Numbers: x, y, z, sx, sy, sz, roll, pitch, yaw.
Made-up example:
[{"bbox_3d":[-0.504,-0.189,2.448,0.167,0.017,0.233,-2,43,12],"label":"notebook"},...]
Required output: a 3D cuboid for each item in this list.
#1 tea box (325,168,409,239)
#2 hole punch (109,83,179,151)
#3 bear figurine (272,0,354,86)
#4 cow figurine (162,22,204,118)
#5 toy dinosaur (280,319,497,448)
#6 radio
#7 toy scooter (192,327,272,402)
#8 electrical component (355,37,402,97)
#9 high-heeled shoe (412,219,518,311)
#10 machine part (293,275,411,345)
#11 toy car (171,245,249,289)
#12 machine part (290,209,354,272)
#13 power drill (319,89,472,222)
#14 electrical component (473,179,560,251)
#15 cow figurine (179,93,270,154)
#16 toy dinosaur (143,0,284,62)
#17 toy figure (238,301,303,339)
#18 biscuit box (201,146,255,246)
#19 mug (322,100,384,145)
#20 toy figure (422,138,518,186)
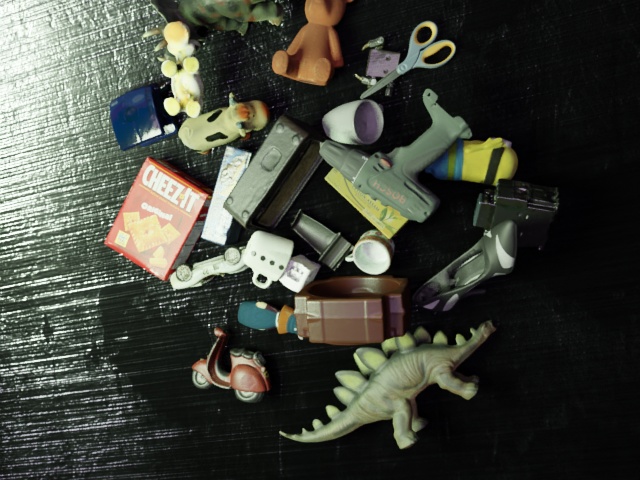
[{"bbox_3d":[0.099,-0.084,1.027,0.170,0.098,0.068,42,103,6],"label":"tea box"},{"bbox_3d":[-0.373,-0.253,1.117,0.142,0.092,0.115,-18,109,18],"label":"hole punch"},{"bbox_3d":[-0.003,-0.397,1.017,0.120,0.132,0.195,17,103,10],"label":"bear figurine"},{"bbox_3d":[-0.251,-0.318,1.008,0.068,0.098,0.167,1,108,0],"label":"cow figurine"},{"bbox_3d":[0.138,0.290,1.045,0.471,0.105,0.198,-39,77,4],"label":"toy dinosaur"},{"bbox_3d":[-0.083,-0.125,1.047,0.073,0.131,0.229,38,101,18],"label":"radio"},{"bbox_3d":[-0.184,0.259,1.133,0.184,0.075,0.135,9,94,17],"label":"toy scooter"},{"bbox_3d":[0.114,-0.334,1.032,0.078,0.045,0.102,18,98,13],"label":"electrical component"},{"bbox_3d":[0.252,0.046,0.956,0.145,0.248,0.086,-3,50,-5],"label":"high-heeled shoe"},{"bbox_3d":[0.065,0.126,0.996,0.201,0.201,0.087,-2,96,14],"label":"machine part"},{"bbox_3d":[-0.217,0.056,1.125,0.202,0.073,0.056,-18,86,14],"label":"toy car"},{"bbox_3d":[-0.002,-0.003,1.088,0.139,0.039,0.084,42,107,6],"label":"machine part"},{"bbox_3d":[0.142,-0.159,0.932,0.232,0.086,0.207,42,90,6],"label":"power drill"},{"bbox_3d":[0.347,-0.046,0.963,0.134,0.058,0.114,9,132,13],"label":"electrical component"},{"bbox_3d":[-0.191,-0.232,1.072,0.195,0.127,0.085,-14,94,17],"label":"cow figurine"},{"bbox_3d":[-0.174,-0.446,0.991,0.405,0.192,0.131,-8,104,42],"label":"toy dinosaur"},{"bbox_3d":[-0.092,0.161,1.110,0.155,0.064,0.058,9,60,8],"label":"toy figure"},{"bbox_3d":[-0.184,-0.089,1.112,0.059,0.063,0.202,19,98,13],"label":"biscuit box"},{"bbox_3d":[0.063,-0.231,1.029,0.107,0.109,0.080,10,138,46],"label":"mug"},{"bbox_3d":[0.269,-0.144,0.991,0.180,0.082,0.089,-1,105,9],"label":"toy figure"}]
